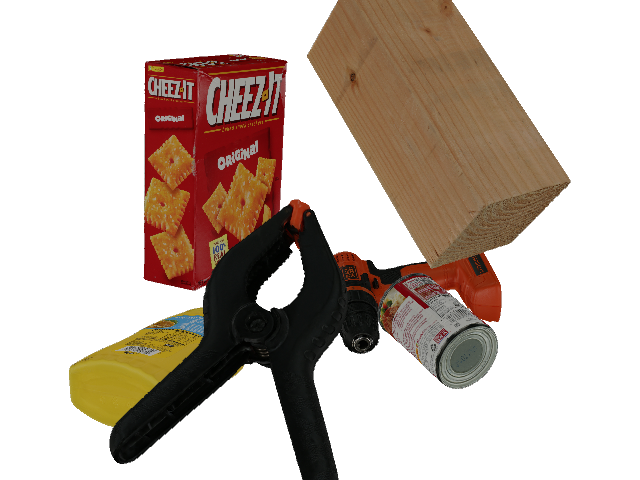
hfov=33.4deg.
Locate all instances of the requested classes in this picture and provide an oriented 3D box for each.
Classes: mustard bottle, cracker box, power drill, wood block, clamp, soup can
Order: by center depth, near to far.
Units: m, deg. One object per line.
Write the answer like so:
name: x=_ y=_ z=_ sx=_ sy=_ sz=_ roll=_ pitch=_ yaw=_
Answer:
clamp: x=-0.023 y=0.060 z=0.565 sx=0.120 sy=0.171 sz=0.039 roll=21 pitch=-23 yaw=13
wood block: x=0.085 y=-0.095 z=0.820 sx=0.090 sy=0.206 sz=0.091 roll=-16 pitch=-23 yaw=-33
mustard bottle: x=-0.118 y=0.098 z=0.901 sx=0.096 sy=0.058 sz=0.191 roll=4 pitch=15 yaw=25
soup can: x=0.108 y=0.082 z=0.985 sx=0.068 sy=0.068 sz=0.102 roll=0 pitch=25 yaw=-32
cracker box: x=-0.102 y=-0.074 z=1.069 sx=0.072 sy=0.214 sz=0.163 roll=11 pitch=16 yaw=26
power drill: x=0.103 y=0.062 z=1.192 sx=0.187 sy=0.057 sz=0.184 roll=-4 pitch=28 yaw=-4
